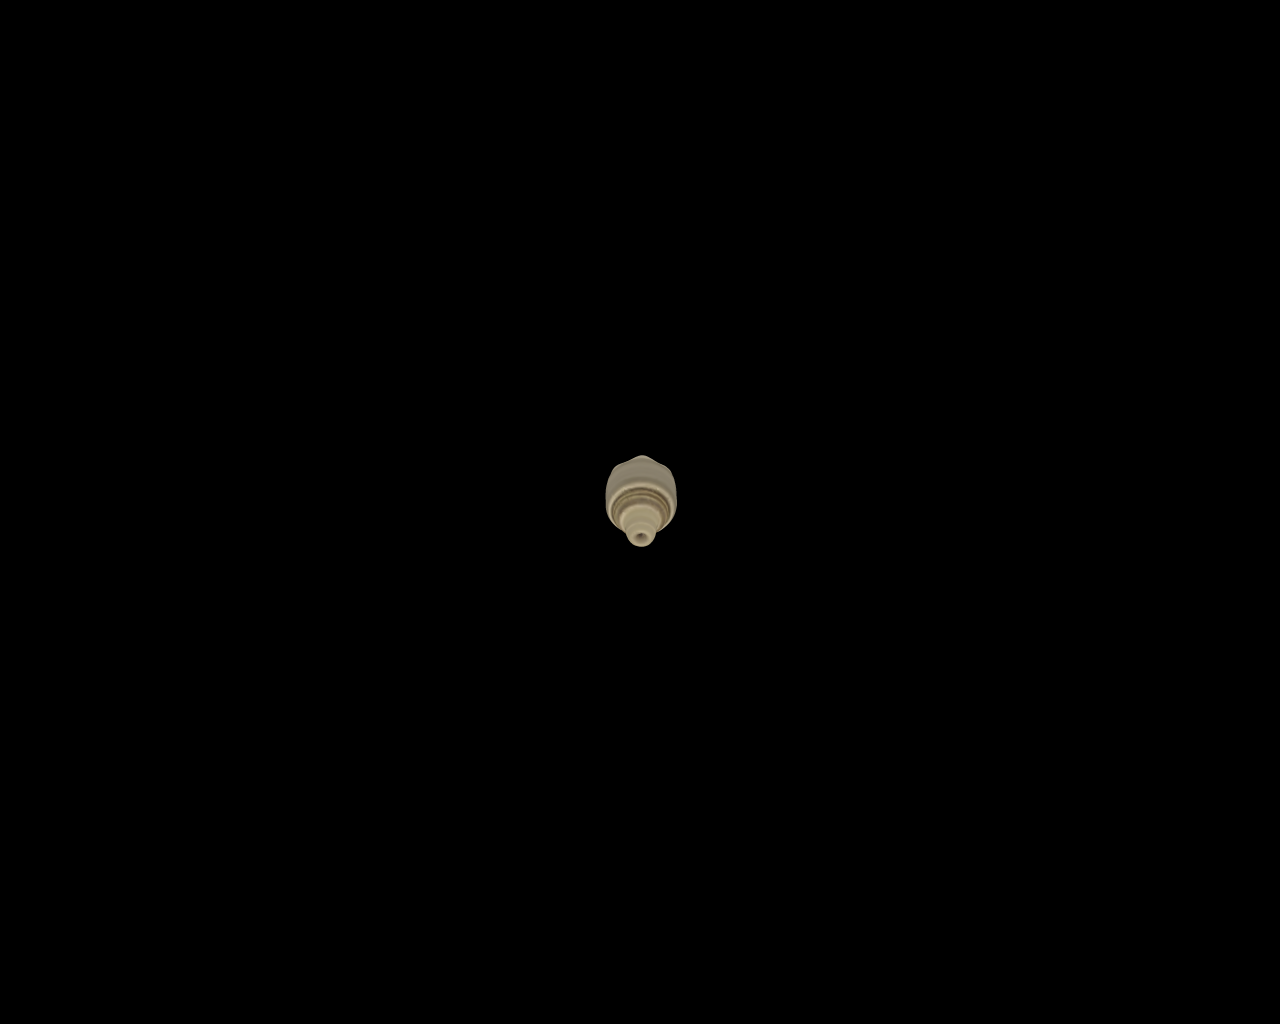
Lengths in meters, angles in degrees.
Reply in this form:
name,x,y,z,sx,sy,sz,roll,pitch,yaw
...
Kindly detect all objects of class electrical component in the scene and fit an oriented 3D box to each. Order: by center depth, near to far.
name,x,y,z,sx,sy,sz,roll,pitch,yaw
electrical component,0.001,-0.003,0.650,0.043,0.043,0.062,0,37,0
